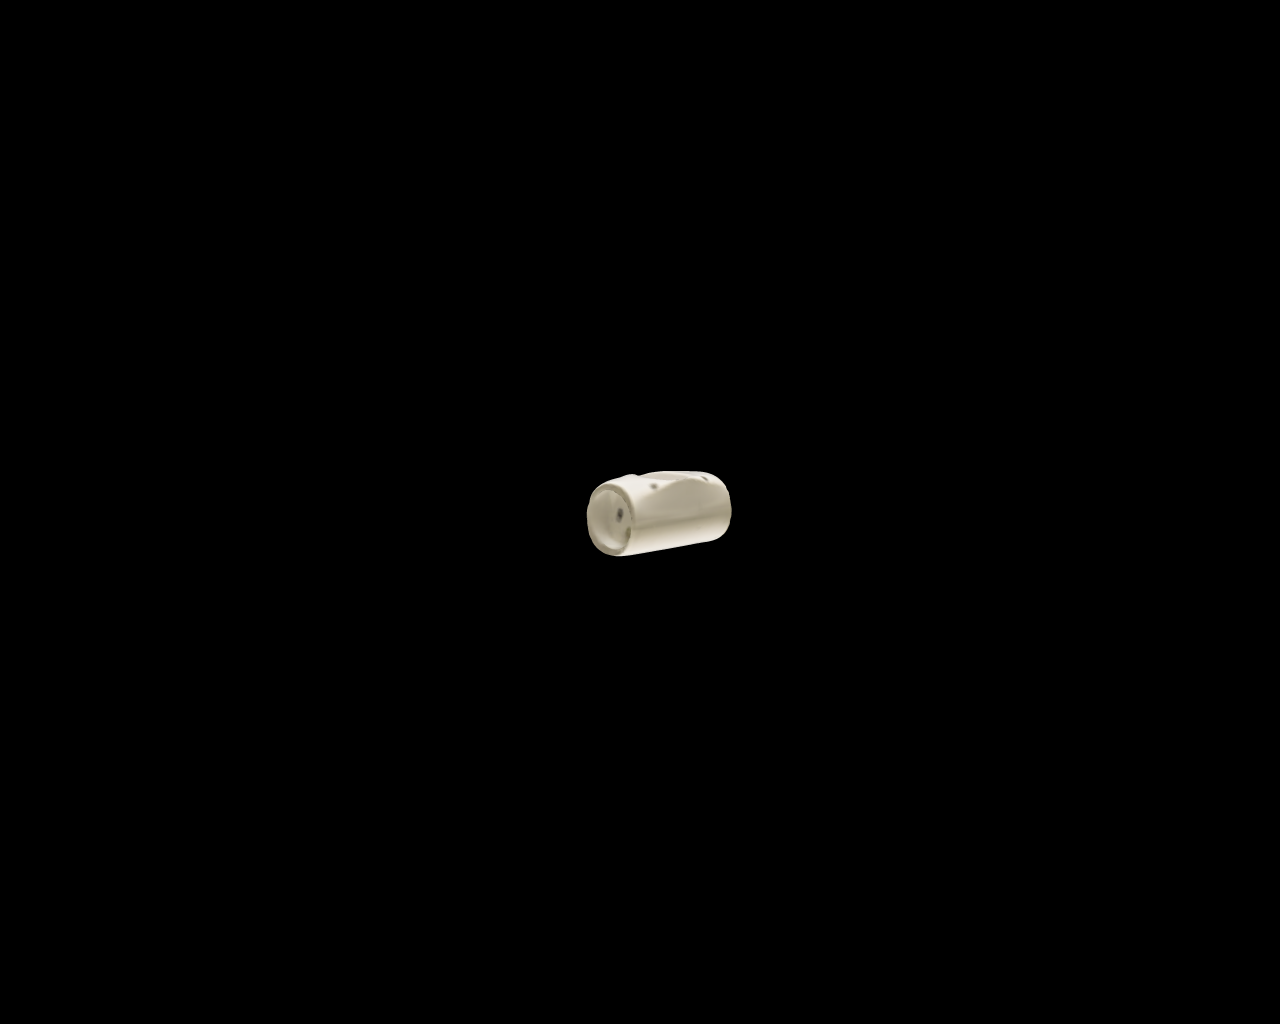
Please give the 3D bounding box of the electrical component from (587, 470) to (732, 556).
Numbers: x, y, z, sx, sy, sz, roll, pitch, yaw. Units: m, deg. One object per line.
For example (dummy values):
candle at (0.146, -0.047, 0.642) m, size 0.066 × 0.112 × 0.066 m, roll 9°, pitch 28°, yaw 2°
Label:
electrical component at (0.001, -0.003, 0.650) m, size 0.077 × 0.043 × 0.079 m, roll -8°, pitch 13°, yaw -39°
